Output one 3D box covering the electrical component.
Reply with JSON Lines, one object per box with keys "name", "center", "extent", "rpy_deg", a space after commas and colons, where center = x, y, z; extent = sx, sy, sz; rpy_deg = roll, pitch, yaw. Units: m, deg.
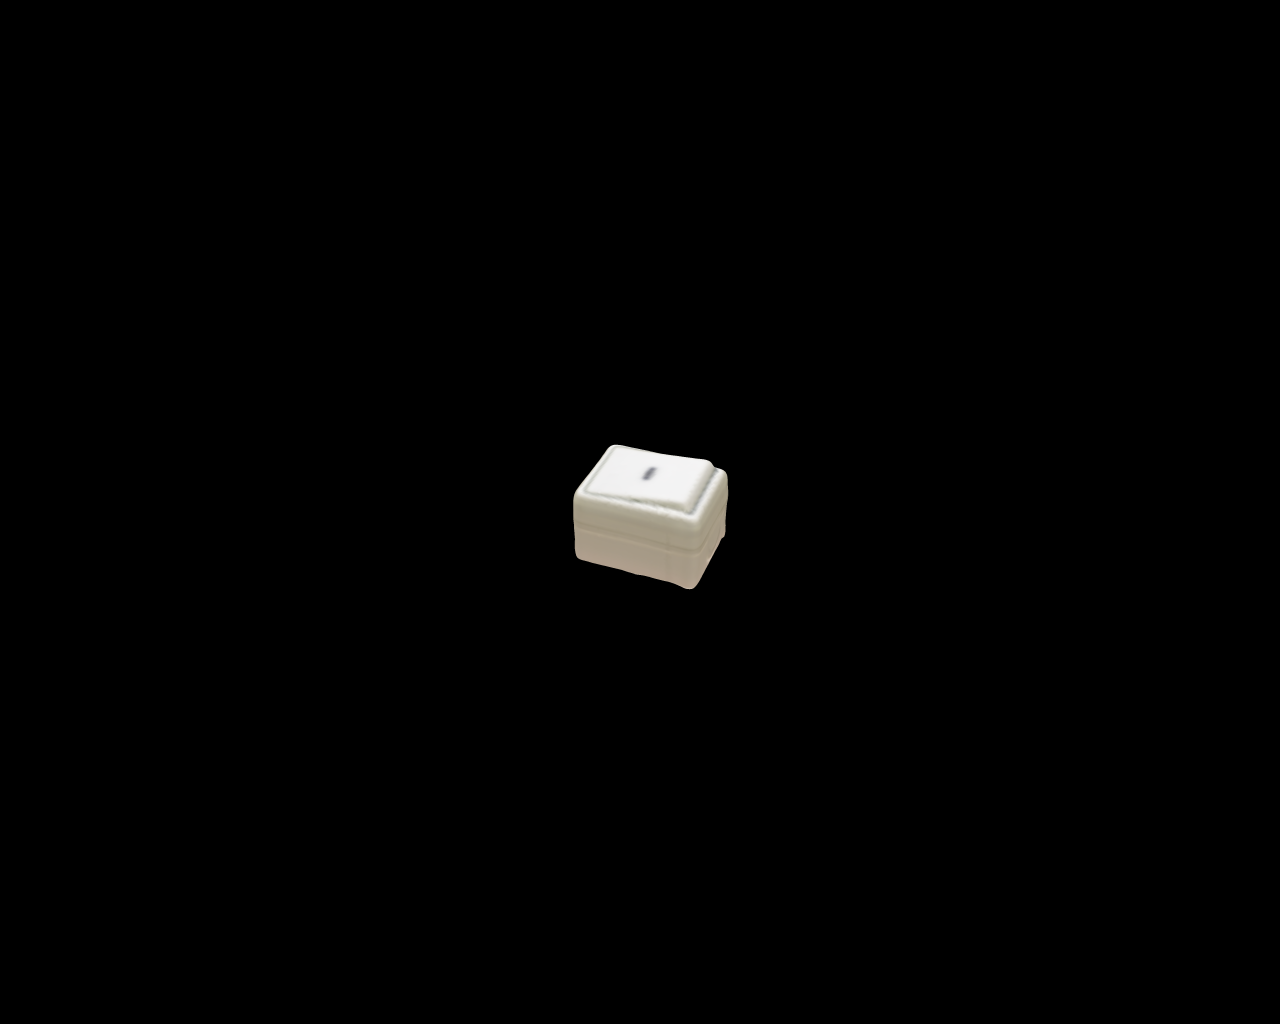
{"name": "electrical component", "center": [0.001, -0.003, 0.650], "extent": [0.096, 0.061, 0.062], "rpy_deg": [14, 40, 17]}
